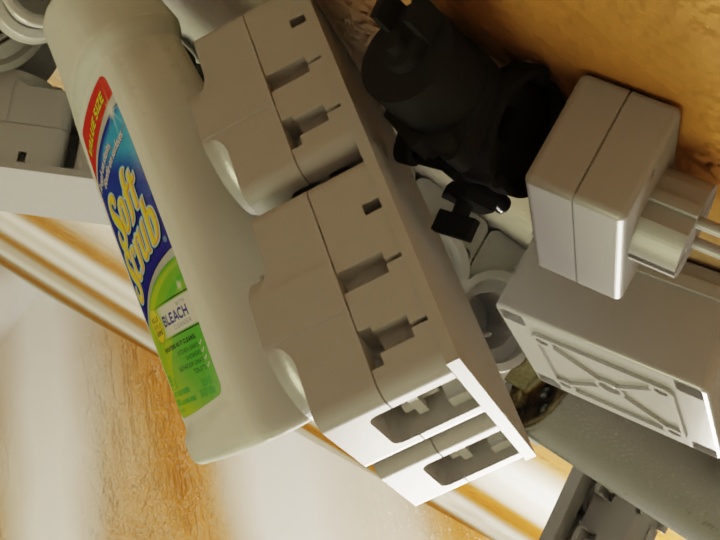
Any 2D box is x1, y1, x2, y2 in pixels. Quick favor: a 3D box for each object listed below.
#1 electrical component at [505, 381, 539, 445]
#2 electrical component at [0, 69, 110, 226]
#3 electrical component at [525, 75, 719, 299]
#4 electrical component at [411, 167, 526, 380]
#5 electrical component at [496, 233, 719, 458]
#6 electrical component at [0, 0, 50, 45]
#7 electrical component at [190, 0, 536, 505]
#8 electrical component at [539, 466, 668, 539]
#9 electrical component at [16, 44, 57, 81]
[{"bbox_3d":[0.135,0.115,0.864,0.079,0.043,0.077,32,167,-4],"label":"electrical component"},{"bbox_3d":[-0.169,-0.071,0.674,0.186,0.060,0.105,8,167,-1],"label":"electrical component"},{"bbox_3d":[0.108,-0.021,0.401,0.076,0.047,0.083,26,166,20],"label":"electrical component"},{"bbox_3d":[0.022,0.001,0.583,0.150,0.089,0.062,34,167,-16],"label":"electrical component"},{"bbox_3d":[0.135,0.034,0.529,0.109,0.056,0.108,23,165,30],"label":"electrical component"},{"bbox_3d":[-0.170,-0.144,0.565,0.045,0.045,0.055,36,167,-21],"label":"electrical component"},{"bbox_3d":[-0.004,-0.010,0.431,0.105,0.060,0.186,50,-164,-56],"label":"electrical component"},{"bbox_3d":[0.183,0.162,0.760,0.063,0.121,0.079,14,159,44],"label":"electrical component"},{"bbox_3d":[-0.246,-0.143,0.722,0.138,0.052,0.073,19,163,39],"label":"electrical component"}]
